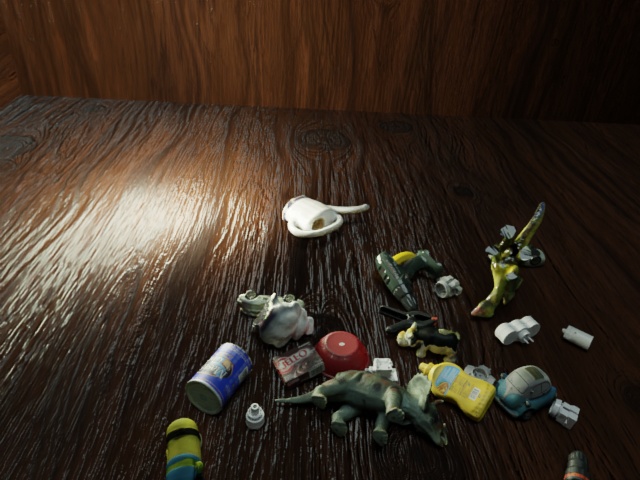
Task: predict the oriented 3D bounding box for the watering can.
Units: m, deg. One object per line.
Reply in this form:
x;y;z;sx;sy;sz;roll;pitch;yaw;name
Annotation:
0.006;-0.099;1.970;0.352;0.102;0.227;-26;42;-37;watering can

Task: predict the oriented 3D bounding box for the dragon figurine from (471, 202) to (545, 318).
0.605;0.085;1.621;0.123;0.237;0.416;30;62;34;dragon figurine

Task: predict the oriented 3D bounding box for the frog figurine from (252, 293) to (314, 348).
-0.089;0.238;1.435;0.158;0.138;0.122;30;-11;-15;frog figurine
